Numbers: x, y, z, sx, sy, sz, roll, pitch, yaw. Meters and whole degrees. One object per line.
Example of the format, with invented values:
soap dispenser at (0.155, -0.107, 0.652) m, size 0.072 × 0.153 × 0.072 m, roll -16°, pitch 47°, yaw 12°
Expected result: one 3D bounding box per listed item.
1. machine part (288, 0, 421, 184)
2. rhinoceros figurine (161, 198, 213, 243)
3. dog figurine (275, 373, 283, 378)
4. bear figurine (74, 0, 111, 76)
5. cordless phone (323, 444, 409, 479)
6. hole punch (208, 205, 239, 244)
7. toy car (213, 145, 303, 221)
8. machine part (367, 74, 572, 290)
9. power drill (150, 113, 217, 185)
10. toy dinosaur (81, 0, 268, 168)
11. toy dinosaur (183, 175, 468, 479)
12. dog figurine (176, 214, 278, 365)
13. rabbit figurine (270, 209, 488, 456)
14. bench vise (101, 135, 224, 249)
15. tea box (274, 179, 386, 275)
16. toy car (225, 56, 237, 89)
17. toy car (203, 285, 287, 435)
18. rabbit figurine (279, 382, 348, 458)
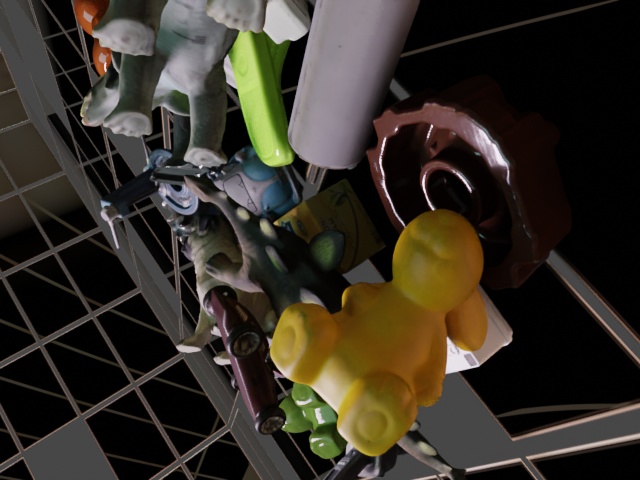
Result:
machine part at (0.024, -0.145, 0.442) m, size 0.079 × 0.079 × 0.243 m, roll 46°, pitch 142°, yaw 26°
rhinoceros figurine at (-0.216, -0.027, 1.005) m, size 0.190 × 0.112 × 0.073 m, roll 41°, pitch 153°, yaw 19°
dog figurine at (-0.080, 0.193, 0.893) m, size 0.191 × 0.108 × 0.219 m, roll 62°, pitch -177°, yaw -23°
bear figurine at (-0.331, -0.347, 0.895) m, size 0.120 × 0.132 × 0.196 m, roll 103°, pitch 149°, yaw -54°
cordless phone at (0.046, 0.356, 0.851) m, size 0.089 × 0.184 × 0.146 m, roll 52°, pitch 154°, yaw 5°
hole punch at (-0.151, -0.001, 0.887) m, size 0.092 × 0.116 × 0.142 m, roll 50°, pitch 169°, yaw 23°
toy car at (-0.103, -0.075, 0.753) m, size 0.162 × 0.103 × 0.109 m, roll 1°, pitch 117°, yaw 59°
machine part at (0.116, -0.044, 0.439) m, size 0.179 × 0.056 × 0.179 m, roll 43°, pitch 152°, yaw 30°
power drill at (-0.196, -0.185, 0.771) m, size 0.232 × 0.086 × 0.207 m, roll -7°, pitch 75°, yaw 56°
toy dinosaur at (-0.106, -0.195, 0.428) m, size 0.405 × 0.131 × 0.192 m, roll -40°, pitch 49°, yaw 55°
toy dinosaur at (0.011, 0.105, 0.600) m, size 0.471 × 0.105 × 0.198 m, roll 50°, pitch 153°, yaw -9°
dog figurine at (-0.110, 0.066, 0.755) m, size 0.172 × 0.121 × 0.190 m, roll 39°, pitch -141°, yaw -46°
rabbit figurine at (0.074, 0.060, 0.417) m, size 0.122 × 0.162 × 0.173 m, roll 37°, pitch 105°, yaw 39°
bench vise at (-0.276, -0.099, 0.910) m, size 0.224 × 0.240 × 0.128 m, roll 17°, pitch 131°, yaw 33°
tea box at (-0.001, -0.002, 0.684) m, size 0.098 × 0.068 × 0.169 m, roll 58°, pitch 156°, yaw -1°
toy car at (-0.129, -0.270, 0.641) m, size 0.201 × 0.056 × 0.073 m, roll 59°, pitch 155°, yaw 2°
toy car at (-0.080, 0.134, 0.608) m, size 0.089 × 0.053 × 0.201 m, roll 48°, pitch 153°, yaw 50°
rabbit figurine at (-0.001, 0.257, 0.866) m, size 0.170 × 0.159 × 0.121 m, roll -28°, pitch 91°, yaw 46°
